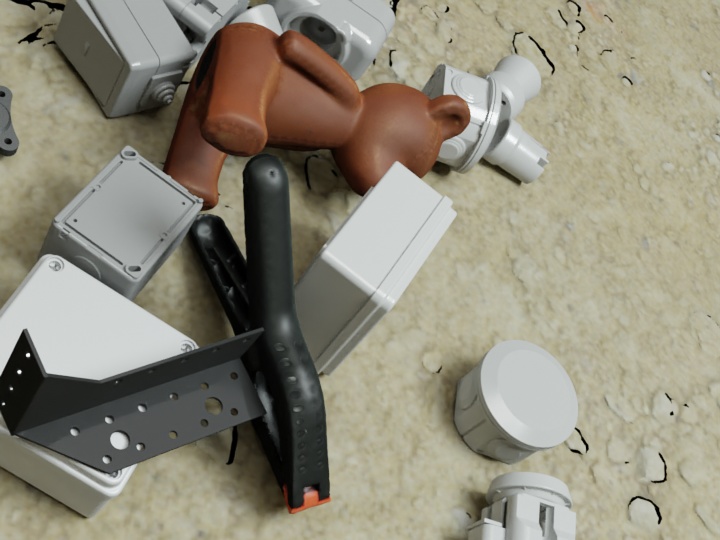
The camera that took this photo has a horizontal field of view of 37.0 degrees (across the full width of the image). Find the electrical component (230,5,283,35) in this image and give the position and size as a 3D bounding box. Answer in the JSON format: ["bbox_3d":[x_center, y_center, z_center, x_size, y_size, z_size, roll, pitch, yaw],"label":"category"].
[{"bbox_3d":[-0.069,-0.163,0.822,0.044,0.044,0.065,-27,82,-39],"label":"electrical component"}]

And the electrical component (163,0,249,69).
[{"bbox_3d":[-0.122,-0.204,0.809,0.056,0.050,0.089,37,49,-5],"label":"electrical component"}]

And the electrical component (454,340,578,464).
[{"bbox_3d":[0.109,0.094,0.760,0.080,0.051,0.080,15,55,-22],"label":"electrical component"}]

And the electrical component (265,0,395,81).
[{"bbox_3d":[-0.027,-0.198,0.859,0.095,0.053,0.059,33,50,-9],"label":"electrical component"}]

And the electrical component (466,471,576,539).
[{"bbox_3d":[0.110,0.169,0.710,0.078,0.058,0.057,21,56,-18],"label":"electrical component"}]

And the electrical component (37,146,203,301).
[{"bbox_3d":[-0.148,-0.025,0.676,0.062,0.061,0.096,36,49,-4],"label":"electrical component"}]

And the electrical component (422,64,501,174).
[{"bbox_3d":[0.076,-0.121,0.856,0.051,0.080,0.080,18,54,-14],"label":"electrical component"}]

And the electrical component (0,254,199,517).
[{"bbox_3d":[-0.165,0.065,0.613,0.109,0.056,0.108,33,50,-8],"label":"electrical component"}]

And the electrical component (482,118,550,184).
[{"bbox_3d":[0.131,-0.099,0.901,0.046,0.040,0.040,33,50,-17],"label":"electrical component"}]

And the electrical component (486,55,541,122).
[{"bbox_3d":[0.124,-0.153,0.926,0.045,0.045,0.055,44,50,0],"label":"electrical component"}]

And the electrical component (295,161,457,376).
[{"bbox_3d":[0.000,0.000,0.717,0.056,0.108,0.108,38,50,-1],"label":"electrical component"}]

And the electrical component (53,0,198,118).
[{"bbox_3d":[-0.163,-0.152,0.745,0.061,0.061,0.096,-23,75,-38],"label":"electrical component"}]
